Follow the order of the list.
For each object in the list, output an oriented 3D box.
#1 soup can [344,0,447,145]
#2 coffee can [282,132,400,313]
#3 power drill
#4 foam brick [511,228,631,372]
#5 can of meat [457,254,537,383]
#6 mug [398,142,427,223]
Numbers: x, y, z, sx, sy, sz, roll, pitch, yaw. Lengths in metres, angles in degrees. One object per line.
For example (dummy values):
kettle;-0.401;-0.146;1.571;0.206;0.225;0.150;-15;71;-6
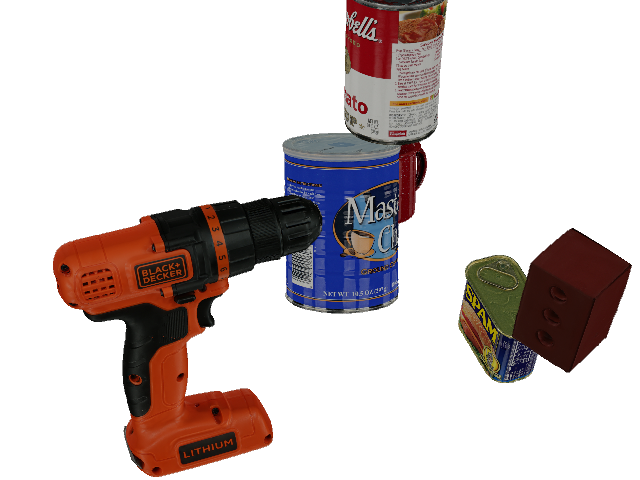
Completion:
soup can;0.050;-0.125;0.728;0.068;0.102;0.068;0;34;0
coffee can;0.019;-0.018;0.944;0.103;0.140;0.103;0;15;0
power drill;-0.081;0.064;0.748;0.184;0.188;0.057;-13;26;-13
foam brick;0.178;0.043;0.759;0.053;0.078;0.051;34;50;30
can of meat;0.180;0.080;1.067;0.057;0.102;0.084;-14;-41;-15
mug;0.073;-0.070;1.180;0.117;0.081;0.093;-20;29;-38
